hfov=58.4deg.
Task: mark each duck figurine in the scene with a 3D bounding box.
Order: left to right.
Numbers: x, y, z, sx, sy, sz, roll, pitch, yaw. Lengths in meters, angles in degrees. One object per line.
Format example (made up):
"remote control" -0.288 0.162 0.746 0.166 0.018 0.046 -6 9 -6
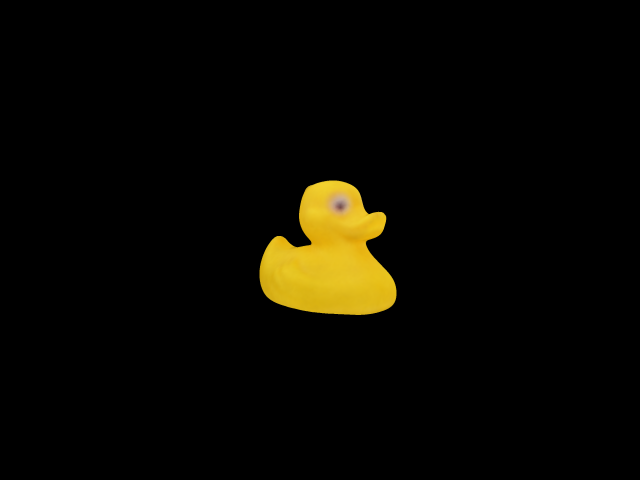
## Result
"duck figurine" 0.004 0.001 0.400 0.104 0.086 0.078 5 9 36
